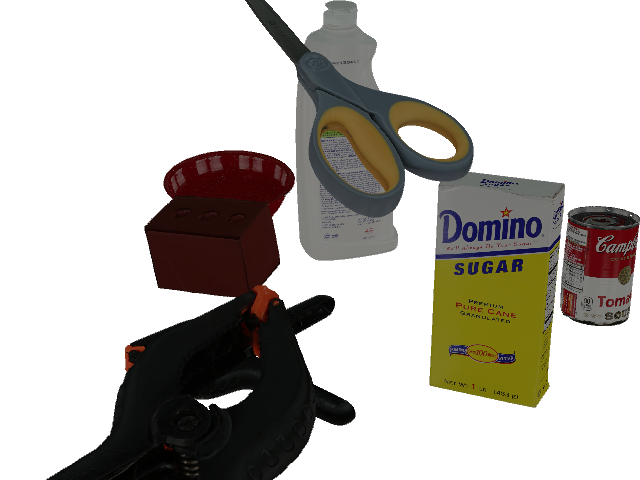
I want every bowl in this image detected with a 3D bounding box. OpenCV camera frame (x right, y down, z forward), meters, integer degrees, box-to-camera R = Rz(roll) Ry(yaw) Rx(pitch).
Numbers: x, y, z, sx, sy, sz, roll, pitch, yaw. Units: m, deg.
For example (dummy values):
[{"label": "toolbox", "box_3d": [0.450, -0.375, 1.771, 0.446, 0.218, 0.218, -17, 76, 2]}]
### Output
[{"label": "bowl", "box_3d": [-0.113, -0.053, 1.325, 0.162, 0.055, 0.162, 0, 31, 0]}]

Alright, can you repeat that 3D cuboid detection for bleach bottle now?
[{"label": "bleach bottle", "box_3d": [0.027, -0.106, 1.032, 0.102, 0.251, 0.068, -8, 30, -15]}]

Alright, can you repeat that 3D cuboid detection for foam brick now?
[{"label": "foam brick", "box_3d": [-0.077, 0.004, 0.763, 0.078, 0.051, 0.053, 5, 30, 21]}]

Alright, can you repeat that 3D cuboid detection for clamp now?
[{"label": "clamp", "box_3d": [-0.042, 0.086, 0.400, 0.120, 0.039, 0.171, 24, 49, 17]}, {"label": "clamp", "box_3d": [-0.071, 0.113, 0.974, 0.209, 0.036, 0.164, -4, 36, -13]}]

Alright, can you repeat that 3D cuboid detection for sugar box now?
[{"label": "sugar box", "box_3d": [0.138, 0.038, 0.845, 0.093, 0.176, 0.048, 8, 23, 24]}]

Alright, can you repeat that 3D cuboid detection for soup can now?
[{"label": "soup can", "box_3d": [0.271, 0.025, 1.041, 0.068, 0.102, 0.068, 1, 18, 0]}]

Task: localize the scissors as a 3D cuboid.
[{"label": "scissors", "box_3d": [0.018, -0.089, 0.588, 0.096, 0.202, 0.016, -5, -42, -16]}]
